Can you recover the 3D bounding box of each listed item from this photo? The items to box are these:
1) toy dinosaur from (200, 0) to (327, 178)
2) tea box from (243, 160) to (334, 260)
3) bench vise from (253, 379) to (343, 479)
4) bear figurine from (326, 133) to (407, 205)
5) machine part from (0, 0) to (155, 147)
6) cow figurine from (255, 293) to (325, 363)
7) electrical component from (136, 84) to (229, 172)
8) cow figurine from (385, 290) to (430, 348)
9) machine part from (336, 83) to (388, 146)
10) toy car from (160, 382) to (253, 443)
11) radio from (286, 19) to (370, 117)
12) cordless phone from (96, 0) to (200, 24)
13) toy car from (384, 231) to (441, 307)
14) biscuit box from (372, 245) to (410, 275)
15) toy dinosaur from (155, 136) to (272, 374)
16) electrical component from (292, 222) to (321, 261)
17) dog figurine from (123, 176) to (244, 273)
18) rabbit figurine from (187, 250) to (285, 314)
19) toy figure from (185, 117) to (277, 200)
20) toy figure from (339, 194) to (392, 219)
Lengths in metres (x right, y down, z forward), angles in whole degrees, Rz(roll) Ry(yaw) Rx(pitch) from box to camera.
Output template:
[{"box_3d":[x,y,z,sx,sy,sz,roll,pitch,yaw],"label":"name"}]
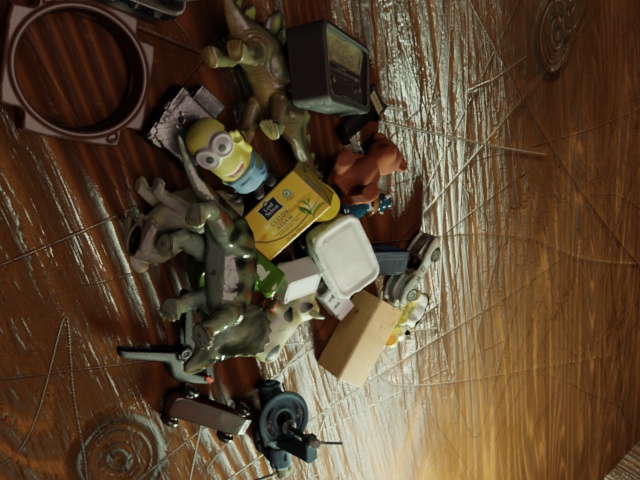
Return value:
[{"box_3d":[-0.074,-0.255,0.944,0.198,0.105,0.470,-58,147,-34],"label":"toy dinosaur"},{"box_3d":[-0.067,-0.054,1.003,0.098,0.068,0.169,41,116,-13],"label":"tea box"},{"box_3d":[-0.070,0.418,1.136,0.129,0.241,0.223,3,88,-33],"label":"bench vise"},{"box_3d":[0.111,-0.155,1.122,0.196,0.132,0.120,-35,93,-22],"label":"bear figurine"},{"box_3d":[-0.354,-0.245,0.782,0.201,0.087,0.200,6,102,-39],"label":"machine part"},{"box_3d":[-0.075,0.170,1.134,0.127,0.086,0.195,42,77,-32],"label":"cow figurine"},{"box_3d":[-0.225,-0.196,0.913,0.114,0.058,0.134,40,81,-40],"label":"electrical component"},{"box_3d":[0.220,0.202,1.377,0.098,0.068,0.167,28,89,-45],"label":"cow figurine"},{"box_3d":[0.087,-0.260,1.136,0.139,0.039,0.084,-51,136,-13],"label":"machine part"},{"box_3d":[-0.229,0.353,1.102,0.202,0.053,0.089,31,91,-35],"label":"toy car"},{"box_3d":[0.023,-0.294,0.955,0.229,0.073,0.131,-16,104,-65],"label":"radio"},{"box_3d":[-0.246,-0.364,0.757,0.146,0.184,0.088,10,104,-39],"label":"cordless phone"},{"box_3d":[0.228,0.073,1.331,0.056,0.074,0.201,39,81,-42],"label":"toy car"},{"box_3d":[0.116,0.047,1.248,0.202,0.059,0.062,1,104,-36],"label":"biscuit box"},{"box_3d":[-0.160,0.043,0.885,0.192,0.131,0.404,-7,103,-61],"label":"toy dinosaur"},{"box_3d":[-0.002,-0.003,1.150,0.119,0.048,0.074,-35,124,-22],"label":"electrical component"},{"box_3d":[-0.227,-0.017,0.933,0.190,0.121,0.172,17,96,-40],"label":"dog figurine"},{"box_3d":[-0.173,0.088,1.008,0.159,0.121,0.170,44,75,-32],"label":"rabbit figurine"},{"box_3d":[-0.152,-0.134,0.905,0.180,0.089,0.082,34,83,-54],"label":"toy figure"},{"box_3d":[0.096,-0.079,1.191,0.154,0.064,0.058,-16,77,-37],"label":"toy figure"}]
